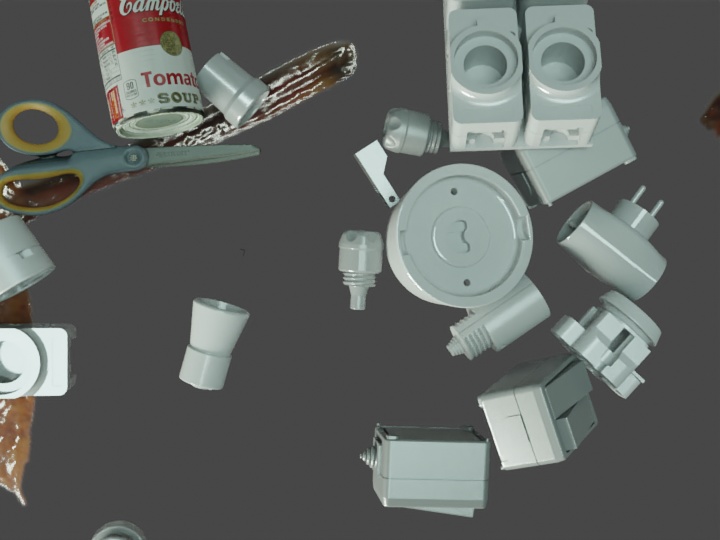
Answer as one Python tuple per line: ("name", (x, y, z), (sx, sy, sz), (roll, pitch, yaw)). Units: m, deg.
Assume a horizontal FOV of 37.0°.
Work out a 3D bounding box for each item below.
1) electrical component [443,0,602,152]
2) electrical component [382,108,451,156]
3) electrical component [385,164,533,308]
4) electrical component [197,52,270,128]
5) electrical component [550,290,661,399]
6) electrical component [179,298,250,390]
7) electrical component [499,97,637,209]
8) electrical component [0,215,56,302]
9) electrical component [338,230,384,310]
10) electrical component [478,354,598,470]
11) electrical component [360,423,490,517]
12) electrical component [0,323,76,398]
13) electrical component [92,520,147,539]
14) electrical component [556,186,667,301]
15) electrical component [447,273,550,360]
("electrical component", (0.117, -0.187, 0.797), (0.105, 0.060, 0.186), (-2, 74, 2))
("electrical component", (0.050, -0.105, 0.839), (0.061, 0.035, 0.035), (10, 90, -9))
("electrical component", (0.071, -0.023, 0.828), (0.108, 0.060, 0.108), (1, 85, -14))
("electrical component", (-0.098, -0.138, 0.819), (0.046, 0.040, 0.040), (41, 87, -1))
("electrical component", (0.199, 0.054, 0.850), (0.078, 0.058, 0.057), (43, 89, -6))
("electrical component", (-0.114, 0.058, 0.821), (0.044, 0.044, 0.065), (16, 94, -7))
("electrical component", (0.165, -0.097, 0.839), (0.096, 0.062, 0.061), (-29, 95, -5))
("electrical component", (-0.262, -0.008, 0.795), (0.055, 0.055, 0.047), (-31, 91, -5))
("electrical component", (0.000, 0.000, 0.836), (0.035, 0.035, 0.061), (3, 93, -7))
("electrical component", (0.144, 0.105, 0.828), (0.061, 0.096, 0.061), (-16, 95, 33))
("electrical component", (0.047, 0.154, 0.831), (0.096, 0.062, 0.061), (2, 91, -7))
("electrical component", (-0.260, 0.066, 0.796), (0.089, 0.056, 0.050), (0, 91, -7))
("electrical component", (-0.184, 0.216, 0.809), (0.045, 0.055, 0.045), (0, 92, -7))
("electrical component", (0.210, -0.030, 0.855), (0.077, 0.044, 0.079), (37, 87, -6))
("electrical component", (0.104, 0.041, 0.845), (0.081, 0.043, 0.043), (-34, 95, -5))
